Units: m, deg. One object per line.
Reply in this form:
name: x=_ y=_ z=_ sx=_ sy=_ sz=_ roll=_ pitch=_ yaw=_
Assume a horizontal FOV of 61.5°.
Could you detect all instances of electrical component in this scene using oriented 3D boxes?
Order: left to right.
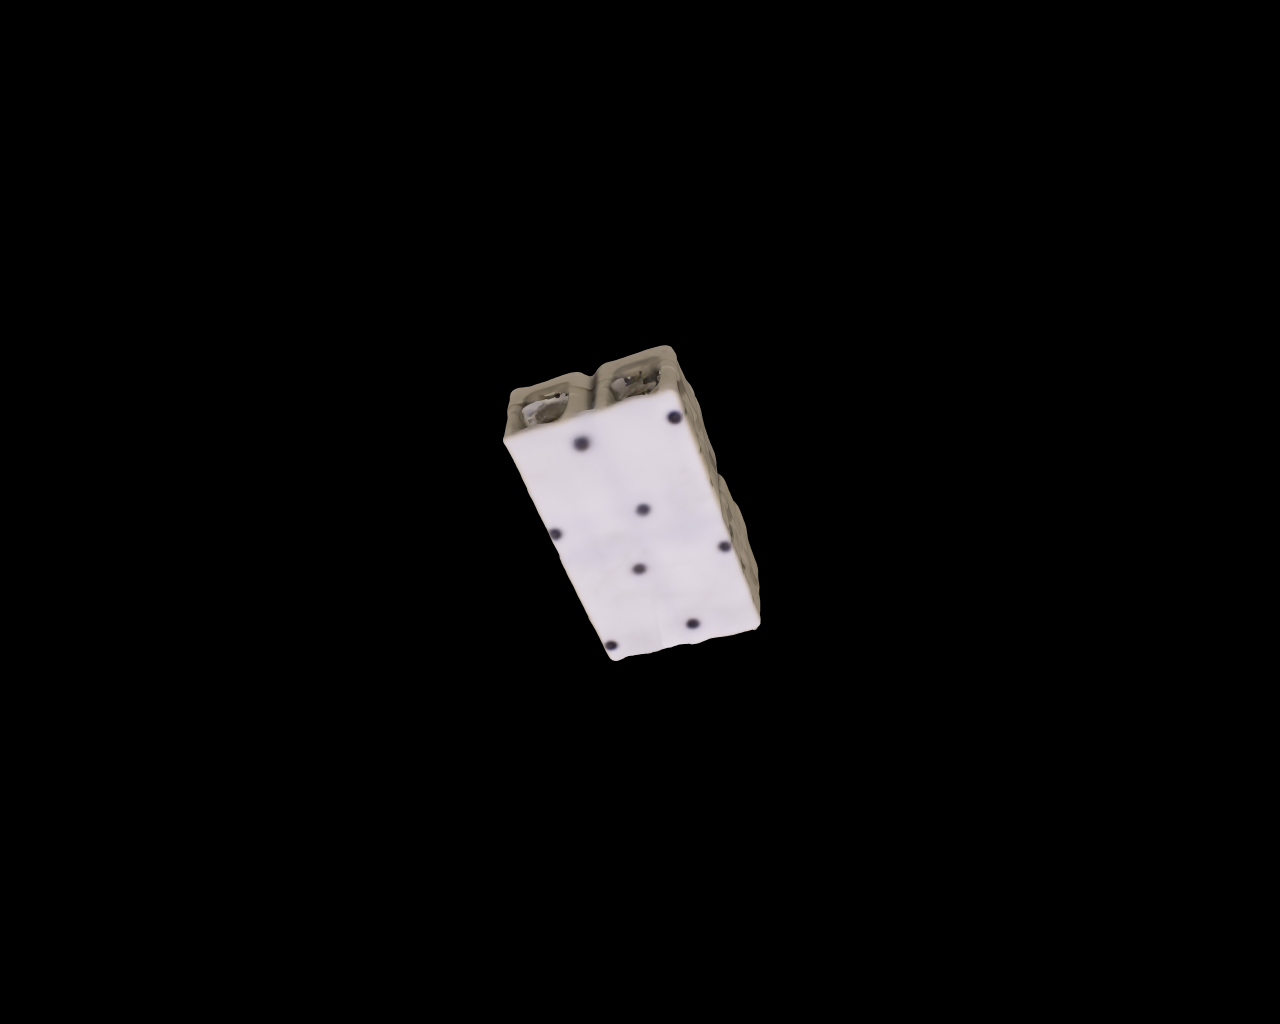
electrical component: x=0.001 y=-0.003 z=0.650 sx=0.105 sy=0.186 sz=0.060 roll=-15 pitch=36 yaw=11
